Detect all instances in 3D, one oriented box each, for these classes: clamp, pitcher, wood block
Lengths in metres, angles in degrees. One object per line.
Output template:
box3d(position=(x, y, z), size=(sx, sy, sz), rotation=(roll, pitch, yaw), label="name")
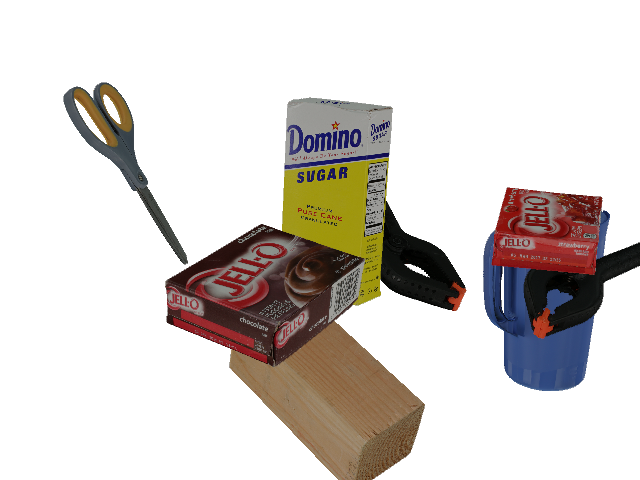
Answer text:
box3d(position=(0.074, 0.015, 1.246), size=(0.164, 0.036, 0.210), rotation=(-23, 52, -40), label="clamp")
box3d(position=(0.292, 0.072, 1.395), size=(0.149, 0.243, 0.144), rotation=(5, 21, 14), label="pitcher")
box3d(position=(0.253, 0.029, 1.101), size=(0.120, 0.039, 0.171), rotation=(27, 50, 31), label="clamp")
box3d(position=(0.003, 0.155, 1.142), size=(0.090, 0.090, 0.206), rotation=(-26, 53, -33), label="wood block")

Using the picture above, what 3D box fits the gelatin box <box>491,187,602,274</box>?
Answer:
box3d(position=(0.168, -0.009, 0.786), size=(0.073, 0.030, 0.089), rotation=(6, 25, 14), label="gelatin box")

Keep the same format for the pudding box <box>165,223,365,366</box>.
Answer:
box3d(position=(-0.036, 0.034, 0.723), size=(0.090, 0.039, 0.113), rotation=(19, 29, 26), label="pudding box")

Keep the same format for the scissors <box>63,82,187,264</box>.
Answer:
box3d(position=(-0.182, -0.076, 1.062), size=(0.016, 0.201, 0.096), rotation=(-24, 27, 25), label="scissors")

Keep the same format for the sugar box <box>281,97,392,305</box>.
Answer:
box3d(position=(0.012, -0.037, 0.967), size=(0.093, 0.176, 0.048), rotation=(11, 17, 34), label="sugar box")
